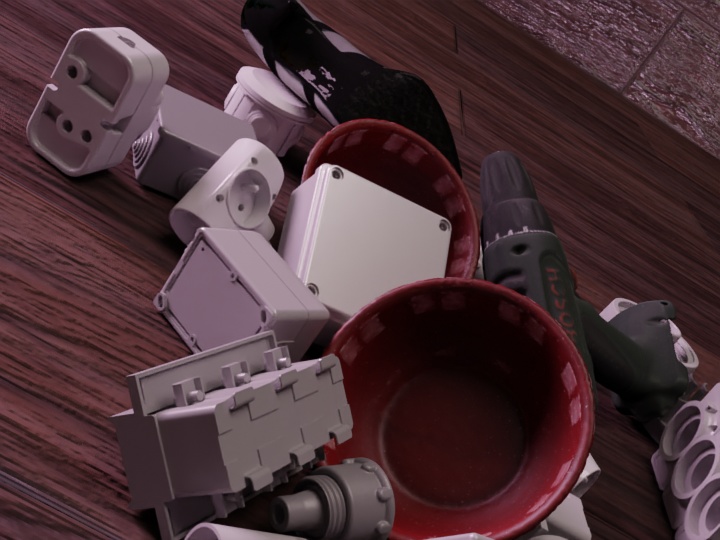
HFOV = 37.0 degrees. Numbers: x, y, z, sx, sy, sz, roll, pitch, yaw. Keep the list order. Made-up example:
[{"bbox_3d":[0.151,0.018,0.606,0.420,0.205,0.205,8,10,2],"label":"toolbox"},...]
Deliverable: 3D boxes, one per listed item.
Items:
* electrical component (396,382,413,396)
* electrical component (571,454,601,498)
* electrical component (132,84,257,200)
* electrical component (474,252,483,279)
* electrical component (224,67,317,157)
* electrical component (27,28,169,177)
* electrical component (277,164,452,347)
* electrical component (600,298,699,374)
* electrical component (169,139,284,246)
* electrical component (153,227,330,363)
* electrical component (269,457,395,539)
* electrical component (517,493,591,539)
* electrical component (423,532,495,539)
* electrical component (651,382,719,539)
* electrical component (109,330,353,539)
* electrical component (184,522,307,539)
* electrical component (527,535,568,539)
[{"bbox_3d":[0.005,0.067,0.683,0.055,0.045,0.045,30,22,-10],"label":"electrical component"},{"bbox_3d":[0.132,0.123,0.748,0.077,0.043,0.079,46,25,26],"label":"electrical component"},{"bbox_3d":[-0.124,-0.089,0.814,0.100,0.048,0.099,23,25,-27],"label":"electrical component"},{"bbox_3d":[0.114,0.003,0.971,0.062,0.048,0.048,36,21,-14],"label":"electrical component"},{"bbox_3d":[-0.084,-0.146,0.983,0.080,0.051,0.080,29,23,-13],"label":"electrical component"},{"bbox_3d":[-0.176,-0.115,0.734,0.054,0.095,0.059,37,22,7],"label":"electrical component"},{"bbox_3d":[0.000,0.000,0.736,0.109,0.056,0.108,24,60,-23],"label":"electrical component"},{"bbox_3d":[0.272,0.072,1.026,0.108,0.060,0.108,29,23,-13],"label":"electrical component"},{"bbox_3d":[-0.084,-0.037,0.751,0.044,0.077,0.079,7,-43,39],"label":"electrical component"},{"bbox_3d":[-0.073,0.019,0.650,0.096,0.061,0.061,47,25,28],"label":"electrical component"},{"bbox_3d":[-0.017,0.121,0.547,0.062,0.048,0.048,3,37,-41],"label":"electrical component"},{"bbox_3d":[0.104,0.151,0.658,0.064,0.042,0.081,32,23,-16],"label":"electrical component"},{"bbox_3d":[0.041,0.169,0.502,0.047,0.083,0.075,25,62,-23],"label":"electrical component"},{"bbox_3d":[0.278,0.163,0.812,0.062,0.089,0.150,31,22,-9],"label":"electrical component"},{"bbox_3d":[-0.057,0.077,0.536,0.121,0.063,0.078,-15,93,-62],"label":"electrical component"},{"bbox_3d":[-0.037,0.140,0.478,0.081,0.043,0.043,19,27,-34],"label":"electrical component"},{"bbox_3d":[0.091,0.177,0.580,0.079,0.044,0.077,30,23,-12],"label":"electrical component"}]
